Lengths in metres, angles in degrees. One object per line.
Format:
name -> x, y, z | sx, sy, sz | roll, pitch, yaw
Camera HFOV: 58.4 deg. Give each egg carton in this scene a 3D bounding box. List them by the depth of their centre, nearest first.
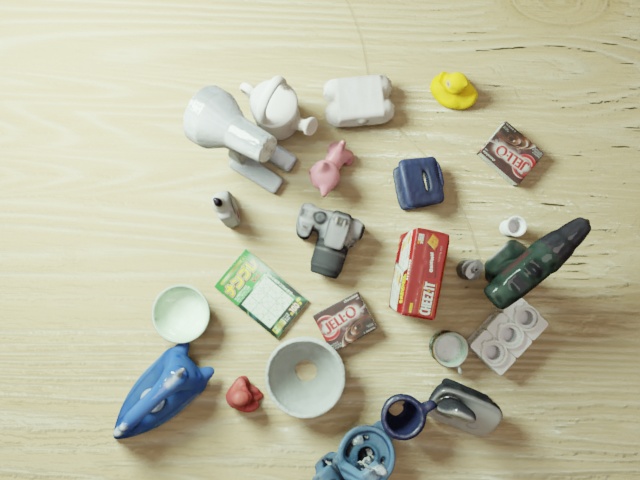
egg carton -> 0.084, -0.298, 1.232 | 0.150, 0.069, 0.107 | -7, 87, -1

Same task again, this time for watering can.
watering can -> -0.085, -0.272, 1.167 | 0.173, 0.194, 0.101 | 10, 87, 0

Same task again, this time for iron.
iron -> -0.343, 0.330, 1.162 | 0.258, 0.141, 0.118 | -45, 88, -2

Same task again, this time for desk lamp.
desk lamp -> -0.155, -0.201, 1.153 | 0.203, 0.213, 0.118 | 31, 87, 1

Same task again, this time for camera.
camera -> 0.011, 0.004, 1.201 | 0.143, 0.101, 0.137 | 17, 87, 0

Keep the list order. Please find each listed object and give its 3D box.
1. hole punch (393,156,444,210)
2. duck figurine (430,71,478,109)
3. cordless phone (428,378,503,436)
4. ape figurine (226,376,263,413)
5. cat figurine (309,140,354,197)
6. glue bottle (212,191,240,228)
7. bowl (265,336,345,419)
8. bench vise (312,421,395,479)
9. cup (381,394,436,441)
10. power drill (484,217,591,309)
hole punch -> 0.213, -0.124, 1.215 | 0.101, 0.091, 0.109 | -12, 87, -1
duck figurine -> 0.293, -0.328, 1.228 | 0.104, 0.086, 0.077 | 26, 87, 1
cordless phone -> 0.299, 0.352, 1.146 | 0.147, 0.185, 0.094 | 19, 87, 1
ape figurine -> -0.161, 0.325, 1.189 | 0.076, 0.092, 0.078 | -8, 87, -1
cat figurine -> 0.021, -0.153, 1.200 | 0.067, 0.117, 0.128 | 31, 87, 1
glue bottle -> -0.196, -0.068, 1.166 | 0.037, 0.173, 0.078 | -21, 87, -1
bowl -> -0.030, 0.283, 1.201 | 0.167, 0.074, 0.167 | 0, 87, -1
bench vise -> 0.071, 0.461, 1.121 | 0.121, 0.219, 0.207 | 36, 88, 1
cup -> 0.179, 0.353, 1.190 | 0.118, 0.095, 0.092 | -23, 88, -1
power drill -> 0.414, 0.043, 1.150 | 0.230, 0.208, 0.075 | -44, 88, -2
